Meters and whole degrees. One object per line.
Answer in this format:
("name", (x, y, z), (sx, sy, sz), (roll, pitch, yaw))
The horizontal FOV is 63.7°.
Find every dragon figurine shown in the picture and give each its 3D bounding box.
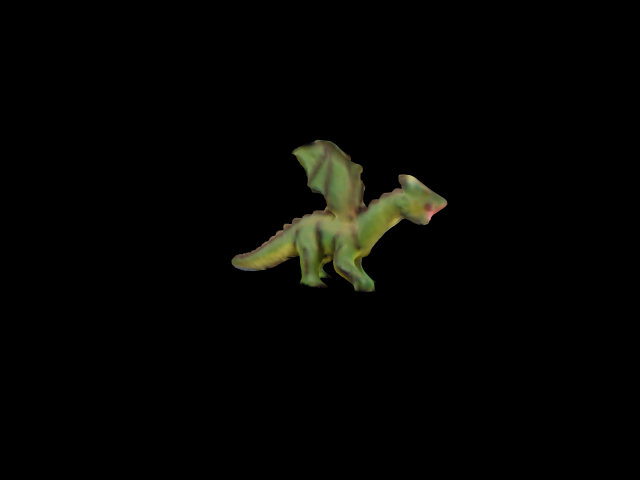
("dragon figurine", (0.003, -0.043, 0.850), (0.410, 0.241, 0.123), (5, 9, 29))
